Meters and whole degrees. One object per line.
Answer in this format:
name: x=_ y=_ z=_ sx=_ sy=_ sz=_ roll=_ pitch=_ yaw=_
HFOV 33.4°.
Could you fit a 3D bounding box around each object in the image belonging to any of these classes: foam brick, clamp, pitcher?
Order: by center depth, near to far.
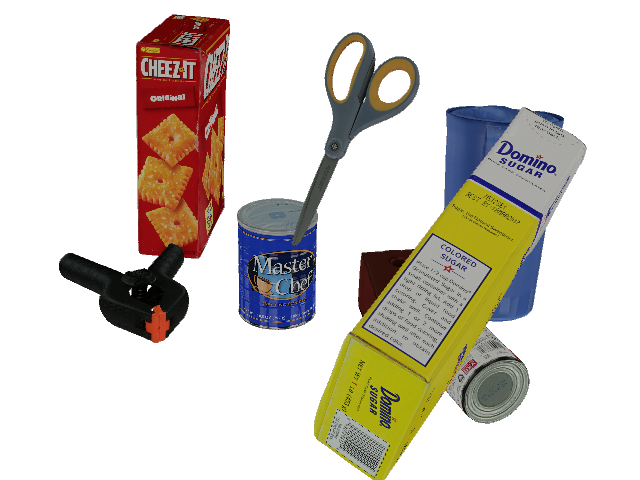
foam brick: x=0.060 y=0.048 z=0.763 sx=0.053 sy=0.051 sz=0.078 roll=-5 pitch=34 yaw=-8
clamp: x=-0.159 y=0.042 z=0.983 sx=0.120 sy=0.039 sz=0.172 roll=-16 pitch=30 yaw=-26
pitcher: x=0.202 y=-0.032 z=1.236 sx=0.149 sy=0.243 sz=0.145 roll=-7 pitch=17 yaw=-32

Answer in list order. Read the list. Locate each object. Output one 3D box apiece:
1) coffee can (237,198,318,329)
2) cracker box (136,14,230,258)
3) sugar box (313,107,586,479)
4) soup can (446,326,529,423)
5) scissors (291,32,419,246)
coffee can: x=-0.056 y=0.029 z=1.377 sx=0.103 sy=0.140 sz=0.103 roll=1 pitch=25 yaw=-1
cracker box: x=-0.138 y=-0.110 z=1.093 sx=0.072 sy=0.214 sz=0.164 roll=5 pitch=22 yaw=2
sugar box: x=0.065 y=0.022 z=0.510 sx=0.048 sy=0.093 sz=0.176 roll=33 pitch=53 yaw=13
soup can: x=0.132 y=0.108 z=0.955 sx=0.068 sy=0.068 sz=0.102 roll=0 pitch=25 yaw=-25
scissors: x=0.034 y=-0.089 z=0.963 sx=0.096 sy=0.202 sz=0.016 roll=6 pitch=-7 yaw=16
